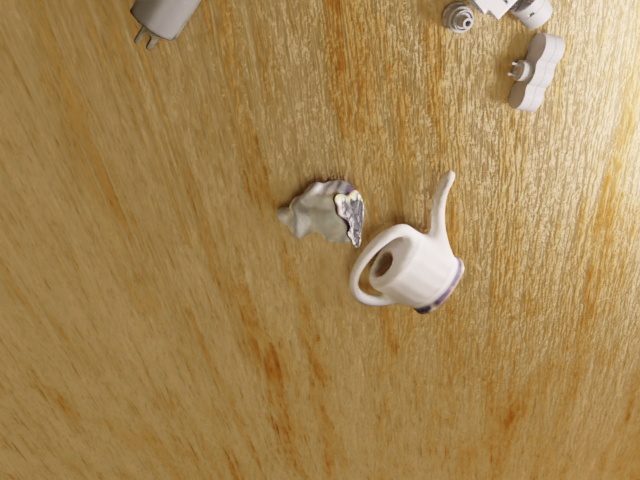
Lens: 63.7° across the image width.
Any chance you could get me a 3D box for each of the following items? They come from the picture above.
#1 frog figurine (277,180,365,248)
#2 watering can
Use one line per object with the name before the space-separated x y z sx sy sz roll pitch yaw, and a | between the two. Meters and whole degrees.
frog figurine | 0.003 -0.051 1.016 0.159 0.125 0.135 -1 143 36
watering can | 0.217 0.030 1.084 0.222 0.106 0.343 30 114 -26
